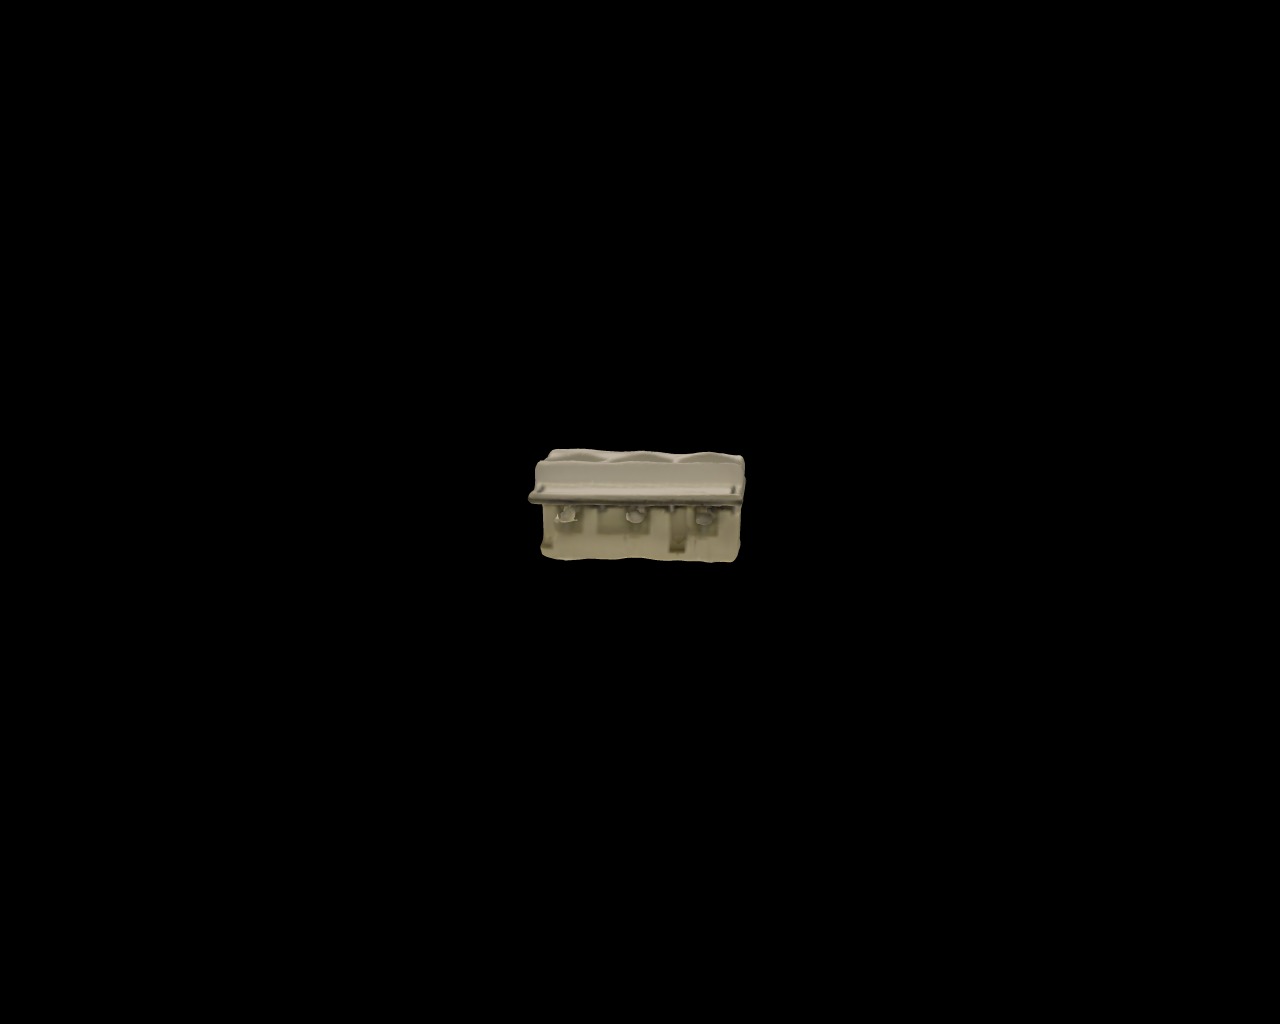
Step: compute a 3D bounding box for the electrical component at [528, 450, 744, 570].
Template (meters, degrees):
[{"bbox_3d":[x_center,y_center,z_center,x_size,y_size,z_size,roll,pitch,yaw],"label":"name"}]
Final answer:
[{"bbox_3d":[0.001,-0.003,0.650,0.121,0.063,0.079,1,12,7],"label":"electrical component"}]
